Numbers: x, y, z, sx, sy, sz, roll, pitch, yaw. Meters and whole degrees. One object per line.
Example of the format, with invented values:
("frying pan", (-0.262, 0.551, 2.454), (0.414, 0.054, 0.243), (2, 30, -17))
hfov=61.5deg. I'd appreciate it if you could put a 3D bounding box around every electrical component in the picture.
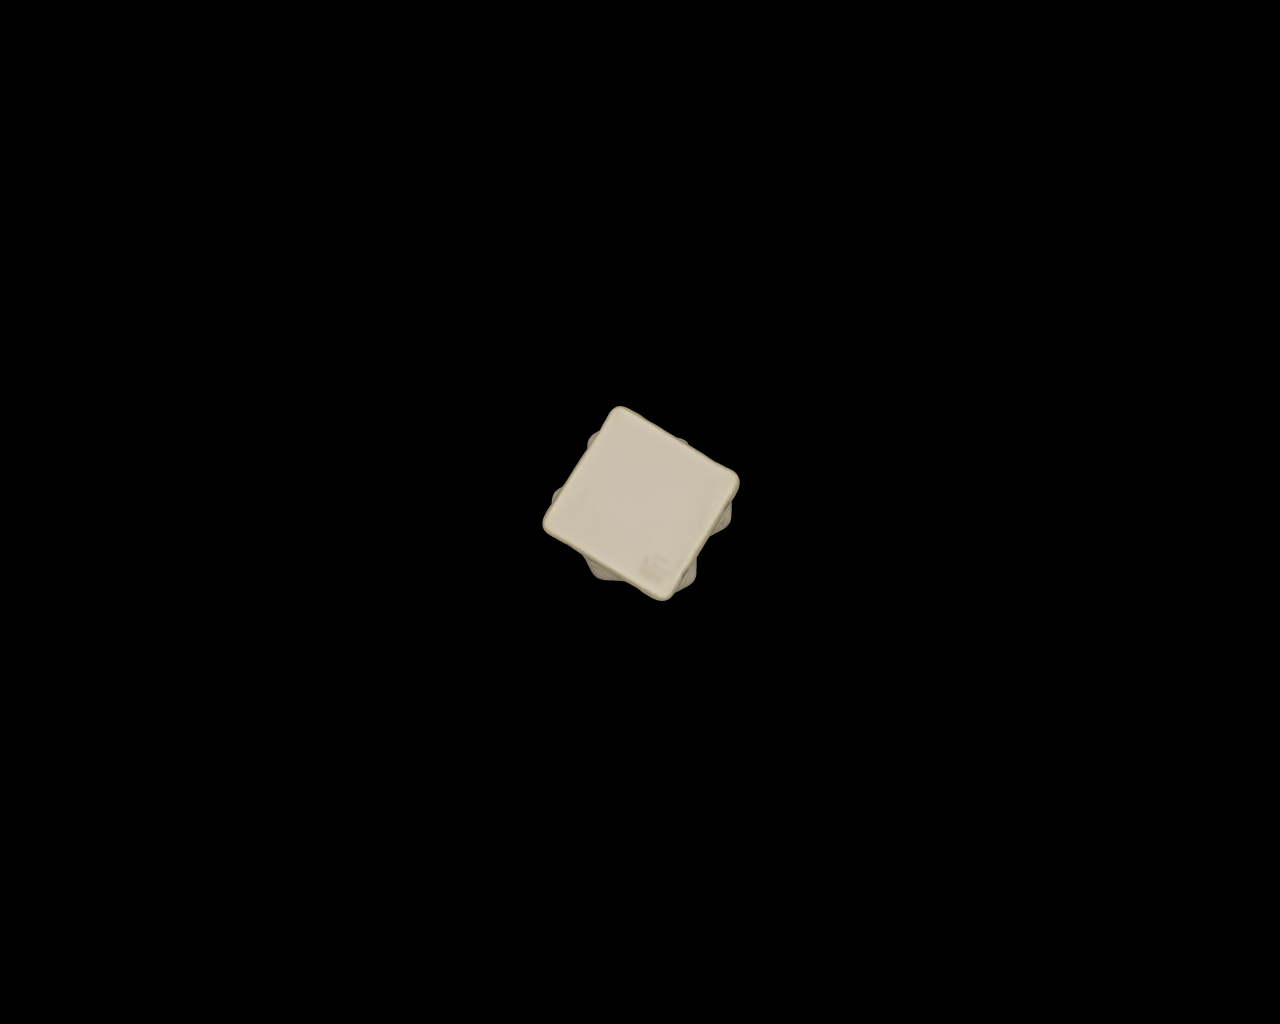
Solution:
("electrical component", (0.001, -0.003, 0.650), (0.100, 0.100, 0.048), (31, -7, 5))
